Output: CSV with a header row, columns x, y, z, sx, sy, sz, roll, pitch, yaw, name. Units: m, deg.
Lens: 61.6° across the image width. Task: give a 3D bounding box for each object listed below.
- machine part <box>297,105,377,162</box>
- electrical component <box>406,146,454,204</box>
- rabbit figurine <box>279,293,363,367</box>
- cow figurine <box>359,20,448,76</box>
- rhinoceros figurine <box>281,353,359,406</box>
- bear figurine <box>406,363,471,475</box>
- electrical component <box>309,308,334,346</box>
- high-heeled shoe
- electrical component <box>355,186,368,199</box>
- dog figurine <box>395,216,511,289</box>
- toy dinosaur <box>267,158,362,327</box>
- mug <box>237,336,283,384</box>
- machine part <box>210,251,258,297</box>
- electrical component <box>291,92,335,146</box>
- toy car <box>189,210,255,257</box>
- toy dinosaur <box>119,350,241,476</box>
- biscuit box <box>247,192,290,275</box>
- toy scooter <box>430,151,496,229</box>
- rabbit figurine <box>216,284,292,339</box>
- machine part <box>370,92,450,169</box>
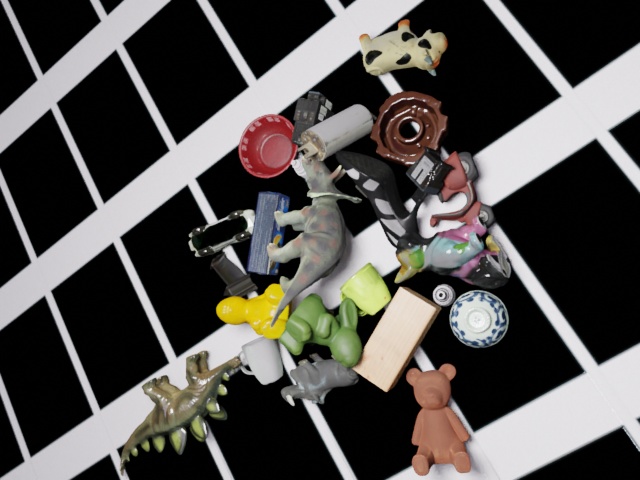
x,y,z,sx,sy,sz,roll,pitch,yaw,name
0.041,-0.245,1.222,0.079,0.079,0.243,41,55,19,machine part
0.225,-0.132,1.157,0.119,0.047,0.075,-55,44,28,electrical component
0.020,0.203,1.162,0.170,0.159,0.121,34,135,8,rabbit figurine
0.195,-0.430,1.235,0.195,0.085,0.127,-11,75,17,cow figurine
-0.002,0.318,1.237,0.190,0.073,0.112,-22,88,15,rhinoceros figurine
0.241,0.363,1.109,0.120,0.132,0.195,-7,88,14,bear figurine
0.010,0.204,1.257,0.078,0.045,0.102,26,97,-8,electrical component
0.121,-0.089,1.204,0.249,0.086,0.145,36,132,12,high-heeled shoe
0.119,-0.133,1.263,0.063,0.021,0.094,-46,71,10,electrical component
0.267,0.048,1.143,0.219,0.108,0.191,-26,112,35,dog figurine
-0.005,-0.001,1.187,0.192,0.131,0.405,-16,55,28,toy dinosaur
-0.142,0.291,1.284,0.110,0.081,0.107,-25,86,11,mug
-0.224,0.091,1.346,0.084,0.039,0.139,-31,61,-23,machine part
-0.014,-0.280,1.279,0.058,0.115,0.134,13,90,20,electrical component
-0.247,-0.017,1.370,0.202,0.056,0.073,-21,84,18,toy car
-0.361,0.426,1.340,0.471,0.105,0.198,-36,77,18,toy dinosaur
-0.126,-0.017,1.321,0.063,0.059,0.202,8,87,22,biscuit box
0.290,-0.094,1.169,0.135,0.075,0.184,-20,81,22,toy scooter
-0.153,0.162,1.261,0.173,0.162,0.121,1,86,-1,rabbit figurine
0.206,-0.249,1.226,0.180,0.056,0.179,-3,82,21,machine part
